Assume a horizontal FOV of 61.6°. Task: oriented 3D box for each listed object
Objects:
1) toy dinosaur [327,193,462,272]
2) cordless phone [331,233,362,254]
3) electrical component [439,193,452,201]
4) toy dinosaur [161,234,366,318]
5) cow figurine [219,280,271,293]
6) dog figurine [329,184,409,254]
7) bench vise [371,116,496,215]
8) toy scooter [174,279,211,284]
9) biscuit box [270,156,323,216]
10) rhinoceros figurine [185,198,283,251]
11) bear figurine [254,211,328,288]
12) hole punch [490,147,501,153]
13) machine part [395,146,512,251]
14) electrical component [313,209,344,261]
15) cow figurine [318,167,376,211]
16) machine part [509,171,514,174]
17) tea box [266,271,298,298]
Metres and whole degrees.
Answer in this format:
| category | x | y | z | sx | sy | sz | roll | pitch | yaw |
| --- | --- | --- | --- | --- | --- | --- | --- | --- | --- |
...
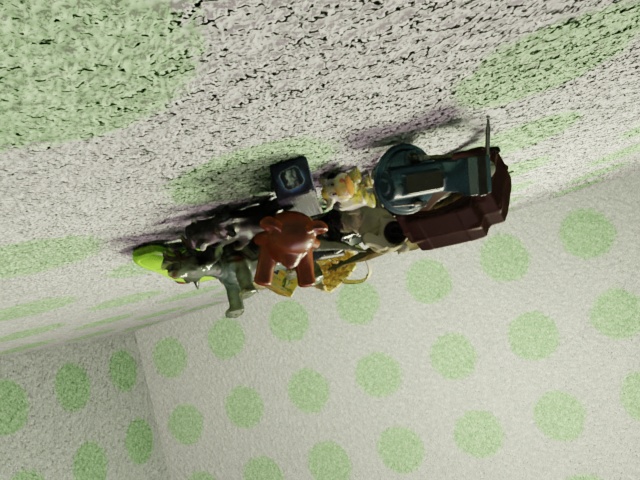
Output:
| category | x | y | z | sx | sy | sz | roll | pitch | yaw |
| --- | --- | --- | --- | --- | --- | --- | --- | --- | --- |
| toy dinosaur | 0.239 | -0.028 | 1.276 | 0.471 | 0.105 | 0.198 | -20 | 175 | -22 |
| cordless phone | 0.091 | -0.050 | 1.365 | 0.146 | 0.089 | 0.184 | -22 | 167 | -34 |
| electrical component | 0.297 | -0.125 | 1.353 | 0.119 | 0.047 | 0.075 | -21 | 171 | 35 |
| toy dinosaur | -0.123 | 0.030 | 1.126 | 0.405 | 0.192 | 0.131 | -18 | 155 | -19 |
| cow figurine | -0.214 | 0.096 | 1.572 | 0.085 | 0.127 | 0.195 | -19 | 171 | 38 |
| dog figurine | 0.108 | -0.027 | 1.177 | 0.121 | 0.172 | 0.190 | -26 | 175 | -15 |
| bench vise | 0.176 | -0.115 | 0.936 | 0.224 | 0.128 | 0.241 | -24 | -164 | -20 |
| toy scooter | -0.320 | 0.073 | 1.382 | 0.184 | 0.075 | 0.135 | -15 | 173 | 25 |
| biscuit box | -0.037 | -0.081 | 0.902 | 0.063 | 0.059 | 0.202 | -15 | 173 | 1 |
| rhinoceros figurine | -0.156 | -0.024 | 1.010 | 0.190 | 0.073 | 0.112 | -15 | 174 | -12 |
| bear figurine | -0.051 | 0.020 | 0.915 | 0.120 | 0.132 | 0.196 | 2 | 179 | -10 |
| hole punch | 0.335 | -0.141 | 1.180 | 0.142 | 0.092 | 0.116 | -16 | 177 | -32 |
| machine part | 0.256 | -0.084 | 1.038 | 0.201 | 0.087 | 0.201 | -14 | -144 | 36 |
| electrical component | -0.003 | -0.004 | 1.286 | 0.115 | 0.058 | 0.134 | -30 | -158 | 38 |
| cow figurine | 0.039 | -0.089 | 0.995 | 0.098 | 0.068 | 0.167 | -13 | 173 | 21 |
| machine part | 0.414 | -0.136 | 1.413 | 0.079 | 0.079 | 0.243 | -12 | 171 | -28 |
| tea box | -0.146 | 0.084 | 1.445 | 0.169 | 0.068 | 0.098 | 33 | 167 | -22 |
